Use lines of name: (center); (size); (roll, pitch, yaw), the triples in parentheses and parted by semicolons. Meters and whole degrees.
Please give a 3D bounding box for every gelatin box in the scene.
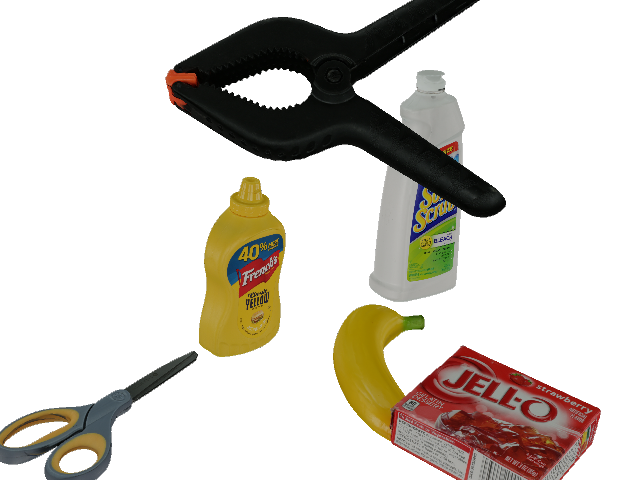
gelatin box: (0.093, 0.099, 0.574); (0.089, 0.030, 0.073); (25, 37, 30)

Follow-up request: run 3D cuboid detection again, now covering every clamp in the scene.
clamp: (0.014, -0.084, 0.648); (0.210, 0.164, 0.036); (-6, -21, -4)

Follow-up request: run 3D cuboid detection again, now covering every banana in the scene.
banana: (0.043, 0.090, 0.790); (0.069, 0.037, 0.197); (2, 22, 5)

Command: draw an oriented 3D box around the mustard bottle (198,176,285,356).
mustard bottle: (-0.080, 0.024, 1.129); (0.096, 0.192, 0.058); (-18, 34, -40)

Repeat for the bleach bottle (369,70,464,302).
bleach bottle: (0.110, -0.062, 1.189); (0.102, 0.251, 0.068); (-12, 25, -29)

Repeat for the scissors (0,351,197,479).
scissors: (-0.157, 0.141, 0.849); (0.201, 0.016, 0.096); (-17, 36, -37)
